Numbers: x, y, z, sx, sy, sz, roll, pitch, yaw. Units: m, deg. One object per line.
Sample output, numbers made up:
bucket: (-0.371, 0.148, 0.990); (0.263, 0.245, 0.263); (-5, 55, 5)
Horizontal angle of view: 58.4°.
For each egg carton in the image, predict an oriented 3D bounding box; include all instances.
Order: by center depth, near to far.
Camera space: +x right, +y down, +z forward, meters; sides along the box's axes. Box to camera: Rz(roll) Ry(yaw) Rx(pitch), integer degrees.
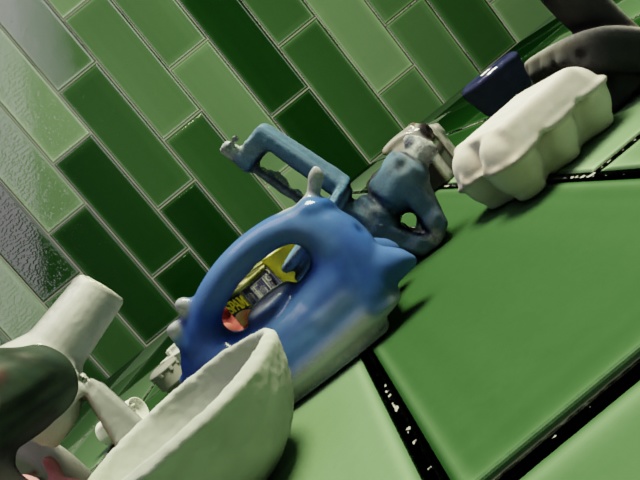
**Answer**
egg carton: (0.197, -0.096, 0.537); (0.150, 0.069, 0.107); (-41, 6, -16)

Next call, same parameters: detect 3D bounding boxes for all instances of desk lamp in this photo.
desk lamp: (-0.241, 0.158, 0.624); (0.203, 0.213, 0.117); (-42, 7, -23)

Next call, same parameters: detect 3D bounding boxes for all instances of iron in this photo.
iron: (-0.047, 0.061, 0.505); (0.258, 0.141, 0.118); (-39, 6, 1)

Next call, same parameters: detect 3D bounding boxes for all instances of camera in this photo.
camera: (0.141, -0.120, 0.923); (0.136, 0.101, 0.143); (-36, 7, 30)

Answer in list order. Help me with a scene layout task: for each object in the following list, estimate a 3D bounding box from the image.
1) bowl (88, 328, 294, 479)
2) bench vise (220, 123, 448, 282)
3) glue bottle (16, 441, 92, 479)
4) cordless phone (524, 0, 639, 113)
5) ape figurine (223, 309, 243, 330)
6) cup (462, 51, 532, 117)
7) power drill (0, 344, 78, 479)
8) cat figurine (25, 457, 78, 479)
bowl: (-0.075, 0.142, 0.392); (0.167, 0.075, 0.167); (-39, 6, 5)
bench vise: (0.013, -0.053, 0.608); (0.207, 0.220, 0.121); (-40, 6, -8)
glue bottle: (-0.325, 0.249, 0.651); (0.078, 0.173, 0.037); (-36, 7, 24)
cordless phone: (0.249, -0.220, 0.584); (0.094, 0.185, 0.147); (-40, 6, -3)
ape figurine: (-0.149, 0.124, 0.913); (0.076, 0.092, 0.078); (-34, 8, 43)
cup: (0.260, -0.201, 0.820); (0.092, 0.095, 0.117); (-40, 6, -6)
power drill: (-0.189, 0.160, 0.297); (0.075, 0.208, 0.230); (-37, 7, 24)
cat figurine: (-0.274, 0.256, 0.551); (0.067, 0.118, 0.128); (-39, 6, 7)
